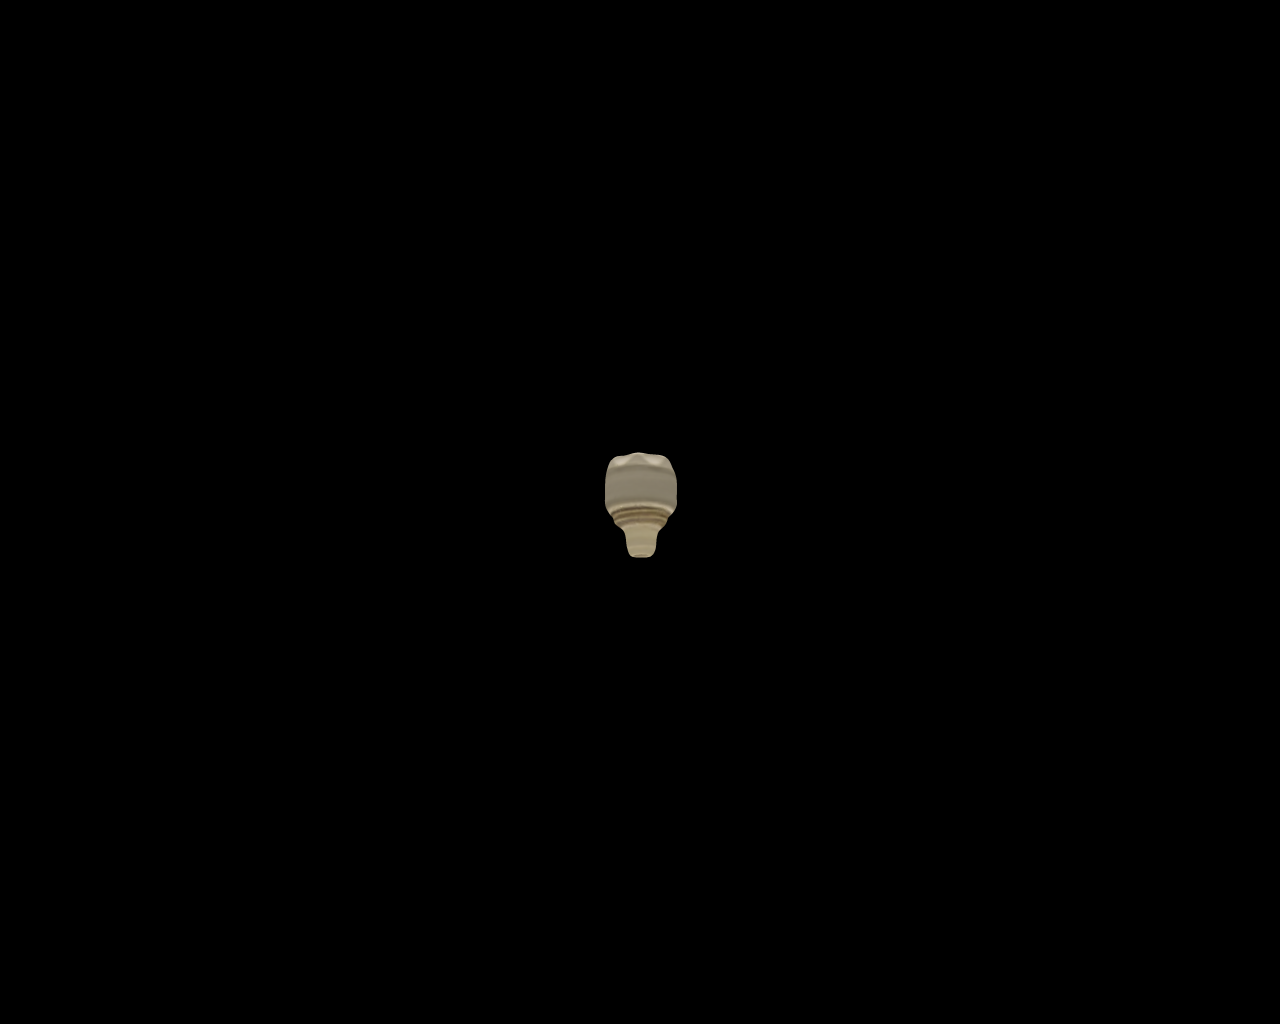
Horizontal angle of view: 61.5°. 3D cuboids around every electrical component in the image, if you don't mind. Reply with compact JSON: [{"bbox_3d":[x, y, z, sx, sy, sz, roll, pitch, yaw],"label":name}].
[{"bbox_3d":[0.001,-0.003,0.650,0.043,0.062,0.043,0,-13,0],"label":"electrical component"}]
